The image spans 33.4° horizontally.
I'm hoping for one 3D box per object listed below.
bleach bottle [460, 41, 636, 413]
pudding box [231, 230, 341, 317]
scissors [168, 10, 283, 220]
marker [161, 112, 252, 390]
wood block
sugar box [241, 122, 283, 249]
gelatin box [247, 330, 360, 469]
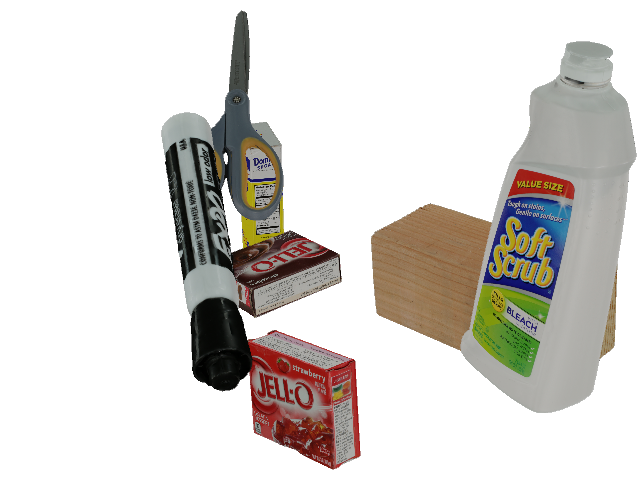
[{"bbox_3d":[0.154,-0.011,0.711,0.068,0.251,0.103,-16,35,-27],"label":"bleach bottle"},{"bbox_3d":[-0.048,0.033,1.112,0.113,0.039,0.090,-23,28,-29],"label":"pudding box"},{"bbox_3d":[-0.083,-0.098,0.841,0.096,0.202,0.016,-13,-30,-7],"label":"scissors"},{"bbox_3d":[-0.040,0.001,0.364,0.020,0.121,0.020,-8,-44,-8],"label":"marker"},{"bbox_3d":[0.152,0.044,0.964,0.090,0.090,0.206,-27,34,-36],"label":"wood block"},{"bbox_3d":[-0.074,-0.049,1.323,0.048,0.176,0.093,-9,25,-11],"label":"sugar box"},{"bbox_3d":[-0.013,0.110,0.745,0.030,0.073,0.089,-17,21,-40],"label":"gelatin box"}]
